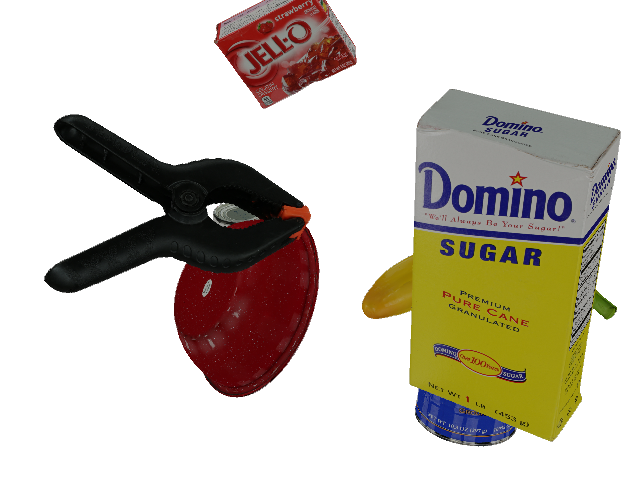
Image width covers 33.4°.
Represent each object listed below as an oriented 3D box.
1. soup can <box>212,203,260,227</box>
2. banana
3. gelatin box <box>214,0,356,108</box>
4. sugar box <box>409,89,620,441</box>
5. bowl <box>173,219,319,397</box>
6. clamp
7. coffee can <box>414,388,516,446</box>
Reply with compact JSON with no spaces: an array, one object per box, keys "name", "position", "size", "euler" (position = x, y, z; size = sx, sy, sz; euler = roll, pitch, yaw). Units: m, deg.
[{"name":"soup can","position":[-0.093,0.011,1.260],"size":[0.068,0.102,0.068],"euler":[0,26,0]},{"name":"banana","position":[0.121,0.027,0.791],"size":[0.197,0.037,0.069],"euler":[0,36,-13]},{"name":"gelatin box","position":[-0.027,-0.153,0.835],"size":[0.089,0.030,0.073],"euler":[-23,-52,19]},{"name":"sugar box","position":[0.096,0.016,0.558],"size":[0.093,0.176,0.048],"euler":[18,42,27]},{"name":"bowl","position":[-0.074,0.046,0.886],"size":[0.055,0.162,0.162],"euler":[23,-14,-36]},{"name":"clamp","position":[-0.094,-0.028,0.683],"size":[0.171,0.120,0.039],"euler":[-2,-19,-23]},{"name":"coffee can","position":[0.151,0.112,1.036],"size":[0.103,0.140,0.103],"euler":[5,22,-2]}]
